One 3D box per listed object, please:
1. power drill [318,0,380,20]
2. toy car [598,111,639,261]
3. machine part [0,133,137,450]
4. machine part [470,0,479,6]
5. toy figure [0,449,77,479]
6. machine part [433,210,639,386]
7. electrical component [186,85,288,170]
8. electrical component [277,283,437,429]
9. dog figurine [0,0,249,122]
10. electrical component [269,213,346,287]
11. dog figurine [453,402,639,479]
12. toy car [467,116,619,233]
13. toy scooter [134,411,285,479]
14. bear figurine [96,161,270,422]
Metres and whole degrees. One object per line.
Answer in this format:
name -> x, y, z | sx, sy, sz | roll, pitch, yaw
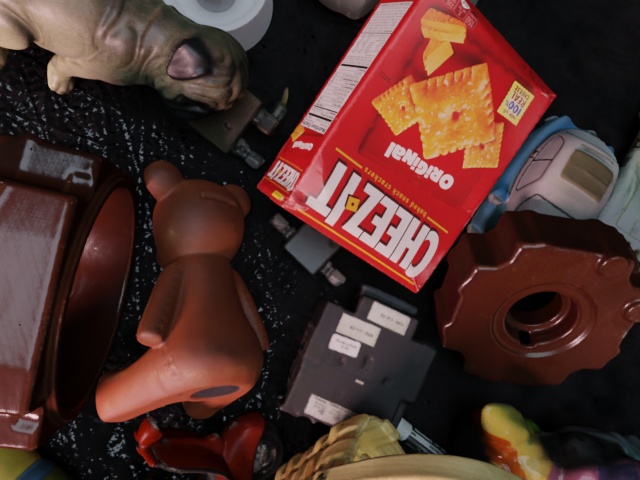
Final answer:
power drill -> 0.014, -0.342, 0.497 | 0.207, 0.086, 0.232 | -42, 95, -4
toy car -> 0.340, -0.072, 0.541 | 0.073, 0.056, 0.201 | 32, 84, -4
machine part -> -0.202, 0.034, 0.398 | 0.087, 0.201, 0.201 | 13, 85, -8
machine part -> 0.124, -0.257, 0.515 | 0.079, 0.079, 0.243 | 30, 85, -5
toy figure -> -0.260, 0.205, 0.445 | 0.180, 0.082, 0.089 | 33, 65, 3
machine part -> 0.189, 0.057, 0.473 | 0.179, 0.056, 0.179 | 2, 126, 2
electrical component -> -0.078, -0.125, 0.502 | 0.102, 0.045, 0.078 | 33, 112, -1
electrical component -> 0.038, 0.111, 0.495 | 0.115, 0.058, 0.134 | 27, 85, -7
dog figurine -> -0.161, -0.168, 0.409 | 0.191, 0.172, 0.121 | 17, 95, 22
electrical component -> -0.001, -0.002, 0.514 | 0.094, 0.021, 0.063 | 45, 83, -2
dog figurine -> 0.220, 0.213, 0.458 | 0.219, 0.192, 0.108 | 22, 91, -21
toy car -> 0.223, -0.044, 0.501 | 0.109, 0.103, 0.161 | 36, 85, -1
toy scooter -> -0.121, 0.213, 0.445 | 0.135, 0.075, 0.184 | 44, 77, -37
bear figurine -> -0.117, 0.042, 0.464 | 0.132, 0.120, 0.196 | -35, 59, 32
